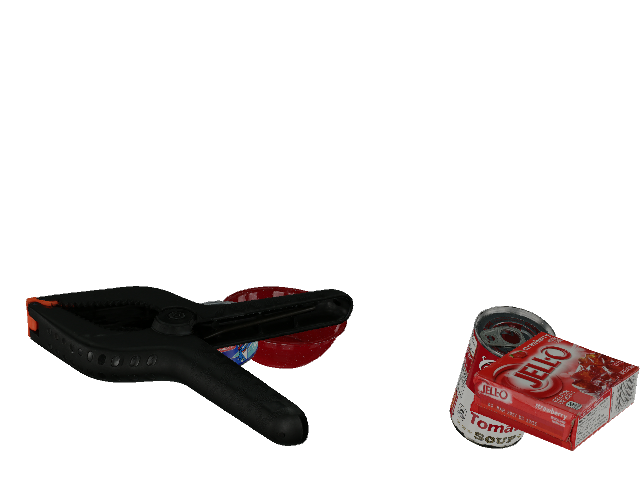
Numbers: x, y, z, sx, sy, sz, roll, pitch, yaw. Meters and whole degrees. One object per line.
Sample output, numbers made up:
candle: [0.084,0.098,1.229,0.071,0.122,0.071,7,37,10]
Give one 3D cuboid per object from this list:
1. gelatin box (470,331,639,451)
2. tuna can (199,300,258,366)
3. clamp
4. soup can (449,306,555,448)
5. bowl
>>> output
gelatin box: [0.150,0.094,0.683,0.073,0.030,0.089,19,26,37]
tuna can: [-0.102,0.092,1.017,0.086,0.034,0.086,-5,25,2]
clamp: [-0.084,0.060,0.685,0.210,0.036,0.164,10,25,15]
soup can: [0.150,0.115,0.891,0.068,0.102,0.068,7,35,-5]
bowl: [-0.049,0.116,1.348,0.162,0.055,0.162,5,22,-2]
